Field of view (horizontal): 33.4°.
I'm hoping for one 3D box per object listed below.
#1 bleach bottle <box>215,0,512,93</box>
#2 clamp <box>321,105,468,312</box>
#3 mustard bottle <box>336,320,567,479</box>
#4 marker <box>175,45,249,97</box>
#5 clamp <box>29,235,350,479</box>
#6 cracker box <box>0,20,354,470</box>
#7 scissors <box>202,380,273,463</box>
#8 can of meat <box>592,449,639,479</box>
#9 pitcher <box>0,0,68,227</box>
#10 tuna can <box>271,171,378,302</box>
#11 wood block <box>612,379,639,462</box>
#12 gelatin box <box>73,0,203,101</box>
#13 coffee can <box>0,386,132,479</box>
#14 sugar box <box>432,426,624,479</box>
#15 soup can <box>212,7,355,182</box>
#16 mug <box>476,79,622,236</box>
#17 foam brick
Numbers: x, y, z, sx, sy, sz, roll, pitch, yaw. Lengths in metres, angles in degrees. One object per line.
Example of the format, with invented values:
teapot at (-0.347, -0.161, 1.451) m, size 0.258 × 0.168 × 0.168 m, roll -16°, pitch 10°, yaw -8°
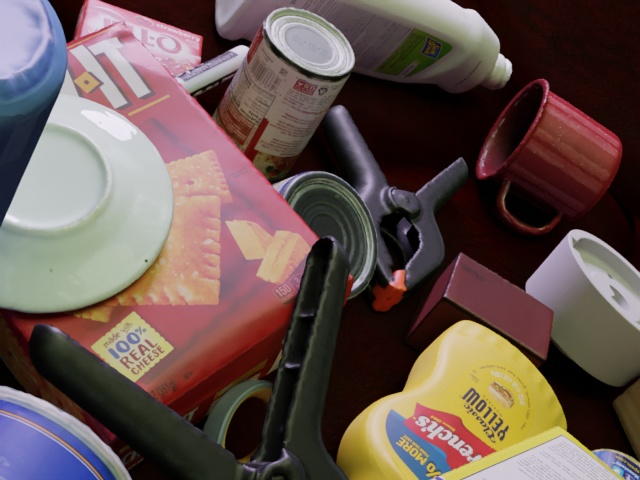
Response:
bleach bottle at (0.047, -0.170, 0.866) m, size 0.250 × 0.103 × 0.068 m, roll 16°, pitch 56°, yaw -30°
clamp at (0.060, -0.019, 0.755) m, size 0.120 × 0.039 × 0.171 m, roll 11°, pitch 50°, yaw -17°
mustard bottle at (0.063, 0.125, 0.595) m, size 0.096 × 0.058 × 0.191 m, roll 49°, pitch 42°, yaw 6°
marker at (-0.084, -0.106, 0.715) m, size 0.020 × 0.020 × 0.120 m, roll 41°, pitch 39°, yaw 9°
clamp at (-0.021, 0.105, 0.497) m, size 0.164 × 0.036 × 0.210 m, roll -25°, pitch 92°, yaw -31°
cracker box at (-0.111, -0.003, 0.573) m, size 0.164 × 0.072 × 0.214 m, roll -32°, pitch 71°, yaw -32°
scissors at (-0.068, 0.133, 0.500) m, size 0.201 × 0.016 × 0.096 m, roll -20°, pitch 103°, yaw -44°
can of meat at (0.183, 0.181, 0.620) m, size 0.102 × 0.058 × 0.083 m, roll 35°, pitch 38°, yaw 2°
pitcher at (-0.197, -0.014, 0.420) m, size 0.149 × 0.243 × 0.145 m, roll 33°, pitch 36°, yaw -8°
tuna can at (-0.004, 0.001, 0.667) m, size 0.086 × 0.034 × 0.086 m, roll 14°, pitch 68°, yaw -39°
wood block at (0.282, 0.169, 0.671) m, size 0.090 × 0.090 × 0.206 m, roll 6°, pitch 47°, yaw -29°
gelatin box at (-0.128, -0.126, 0.743) m, size 0.089 × 0.030 × 0.073 m, roll 17°, pitch 43°, yaw -18°
coffee can at (-0.146, 0.140, 0.408) m, size 0.103 × 0.103 × 0.140 m, roll 32°, pitch 40°, yaw -2°
sugar box at (0.093, 0.149, 0.503) m, size 0.175 × 0.048 × 0.093 m, roll -9°, pitch 39°, yaw -45°
soup can at (-0.028, -0.098, 0.726) m, size 0.068 × 0.102 × 0.068 m, roll 18°, pitch 44°, yaw -19°
mug at (0.178, -0.057, 0.841) m, size 0.081 × 0.093 × 0.117 m, roll 30°, pitch 70°, yaw -11°
foam brick at (0.105, 0.057, 0.698) m, size 0.078 × 0.051 × 0.053 m, roll 32°, pitch 39°, yaw -2°
